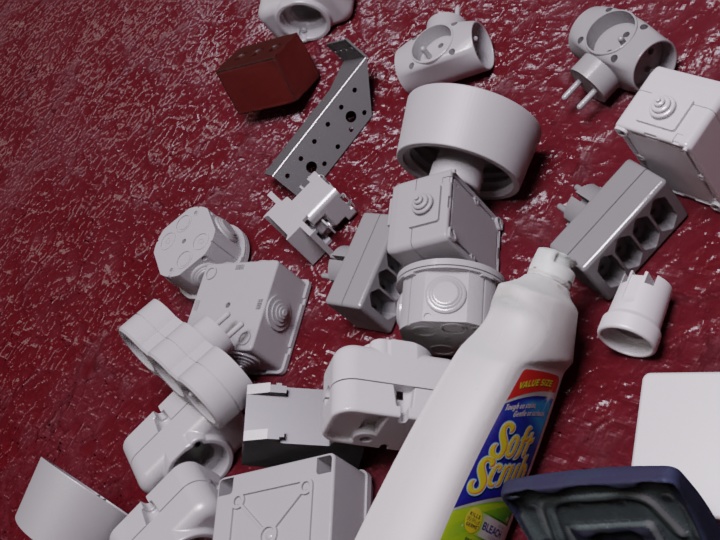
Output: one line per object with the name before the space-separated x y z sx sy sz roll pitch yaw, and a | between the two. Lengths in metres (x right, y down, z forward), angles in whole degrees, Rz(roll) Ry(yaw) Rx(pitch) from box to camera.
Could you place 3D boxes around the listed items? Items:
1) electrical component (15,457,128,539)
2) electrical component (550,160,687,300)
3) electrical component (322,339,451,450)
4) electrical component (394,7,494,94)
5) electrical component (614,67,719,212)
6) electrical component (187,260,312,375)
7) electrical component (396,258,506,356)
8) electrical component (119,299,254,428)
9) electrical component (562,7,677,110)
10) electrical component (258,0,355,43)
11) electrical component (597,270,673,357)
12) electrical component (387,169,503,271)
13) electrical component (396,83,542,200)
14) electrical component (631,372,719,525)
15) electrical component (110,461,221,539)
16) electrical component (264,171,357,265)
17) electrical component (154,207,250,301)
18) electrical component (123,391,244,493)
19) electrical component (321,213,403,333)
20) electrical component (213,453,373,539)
electrical component | -0.229 0.198 0.879 0.099 0.099 0.064 26 86 45
electrical component | 0.171 -0.036 0.761 0.083 0.047 0.076 -48 44 1
electrical component | 0.023 0.088 0.757 0.053 0.095 0.059 116 160 -53
electrical component | 0.075 -0.200 0.950 0.077 0.044 0.079 -14 54 31
electrical component | 0.223 -0.095 0.724 0.062 0.096 0.061 29 81 46
electrical component | -0.099 0.040 0.919 0.100 0.048 0.099 -3 61 36
electrical component | 0.065 0.027 0.779 0.080 0.080 0.051 -11 60 33
electrical component | -0.126 0.062 0.857 0.074 0.052 0.138 -42 47 -19
electrical component | 0.190 -0.157 0.831 0.079 0.044 0.077 -47 44 3
electrical component | -0.054 -0.274 1.095 0.095 0.054 0.059 -13 54 32
electrical component | 0.184 0.029 0.713 0.040 0.040 0.046 6 59 40
electrical component | 0.058 -0.028 0.808 0.061 0.096 0.061 -14 54 31
electrical component | 0.080 -0.091 0.830 0.108 0.108 0.060 5 71 40
electrical component | 0.211 0.109 0.629 0.100 0.048 0.099 -5 59 36
electrical component | -0.141 0.206 0.836 0.095 0.054 0.059 -46 44 3
electrical component | -0.041 -0.048 0.939 0.064 0.042 0.081 -46 44 0
electrical component | -0.146 -0.014 0.992 0.080 0.051 0.080 -20 51 27
electrical component | -0.140 0.141 0.879 0.095 0.054 0.059 -45 44 4
electrical component | 0.000 0.000 0.870 0.076 0.047 0.083 7 67 41
electrical component | -0.049 0.197 0.768 0.109 0.056 0.108 -18 52 28
